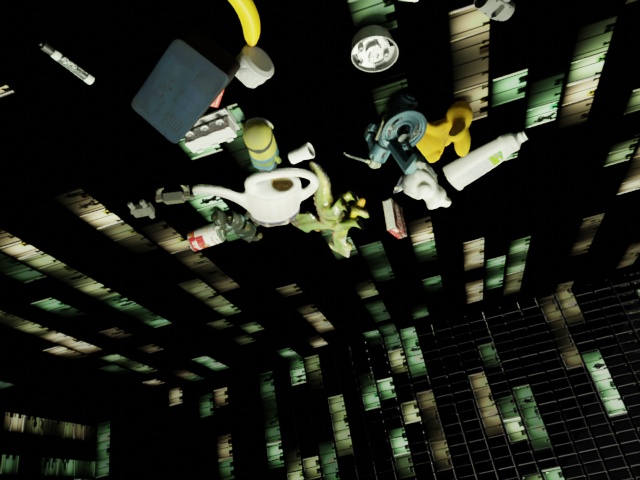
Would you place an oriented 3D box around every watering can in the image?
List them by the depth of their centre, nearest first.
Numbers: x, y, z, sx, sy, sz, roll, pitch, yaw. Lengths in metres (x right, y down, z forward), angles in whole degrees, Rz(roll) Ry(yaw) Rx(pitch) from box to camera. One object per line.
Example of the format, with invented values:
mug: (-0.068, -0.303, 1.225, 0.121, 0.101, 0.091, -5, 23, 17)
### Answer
watering can: (-0.174, -0.124, 1.467, 0.348, 0.219, 0.106, -9, 61, -8)

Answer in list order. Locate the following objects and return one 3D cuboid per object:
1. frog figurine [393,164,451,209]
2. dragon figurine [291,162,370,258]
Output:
frog figurine: (0.320, -0.157, 1.531, 0.160, 0.139, 0.120, 30, 117, 21)
dragon figurine: (0.005, -0.082, 1.622, 0.241, 0.404, 0.125, -20, 41, 30)
